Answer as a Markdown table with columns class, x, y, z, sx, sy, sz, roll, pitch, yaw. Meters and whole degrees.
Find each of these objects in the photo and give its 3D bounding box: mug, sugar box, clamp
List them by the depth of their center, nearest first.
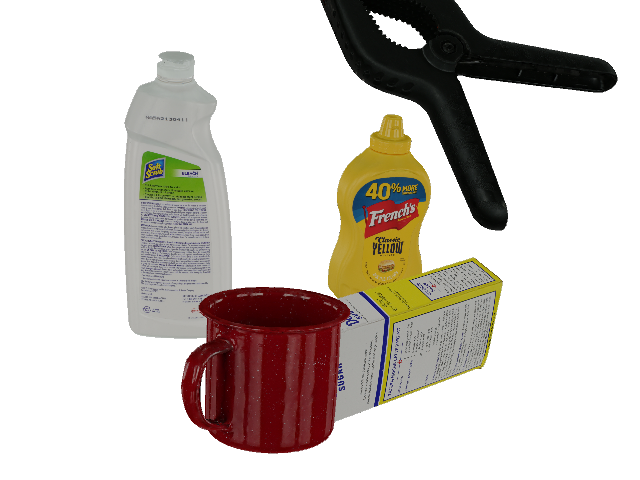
| class | x | y | z | sx | sy | sz | roll | pitch | yaw |
| --- | --- | --- | --- | --- | --- | --- | --- | --- | --- |
| mug | -0.038 | 0.081 | 0.652 | 0.093 | 0.081 | 0.117 | 13 | 16 | 37 |
| clamp | 0.080 | -0.110 | 0.712 | 0.210 | 0.164 | 0.036 | 32 | -30 | 4 |
| sugar box | 0.057 | 0.080 | 0.844 | 0.176 | 0.093 | 0.048 | -13 | 36 | -26 |

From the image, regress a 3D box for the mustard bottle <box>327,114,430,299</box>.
| class | x | y | z | sx | sy | sz | roll | pitch | yaw |
| --- | --- | --- | --- | --- | --- | --- | --- | --- | --- |
| mustard bottle | 0.063 | -0.033 | 1.083 | 0.096 | 0.192 | 0.058 | -2 | 22 | -18 |

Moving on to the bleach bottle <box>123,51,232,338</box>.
| class | x | y | z | sx | sy | sz | roll | pitch | yaw |
| --- | --- | --- | --- | --- | --- | --- | --- | --- | --- |
| bleach bottle | -0.119 | -0.038 | 0.930 | 0.102 | 0.251 | 0.068 | 1 | 25 | -9 |
